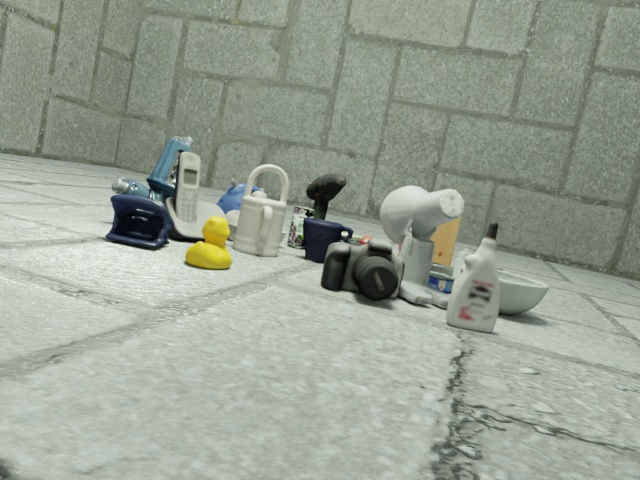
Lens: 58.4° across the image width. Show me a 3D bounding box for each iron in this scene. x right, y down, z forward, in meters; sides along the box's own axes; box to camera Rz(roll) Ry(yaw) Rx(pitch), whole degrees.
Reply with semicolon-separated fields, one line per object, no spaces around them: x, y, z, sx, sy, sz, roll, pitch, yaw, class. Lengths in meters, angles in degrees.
-0.195;-0.090;1.575;0.118;0.141;0.259;14;6;19;iron

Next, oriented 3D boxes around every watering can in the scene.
-0.127;-0.069;1.249;0.101;0.194;0.172;7;8;-38;watering can

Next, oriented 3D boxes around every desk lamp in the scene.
0.196;0.003;1.095;0.118;0.213;0.202;9;6;-22;desk lamp

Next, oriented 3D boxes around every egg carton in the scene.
-0.162;-0.028;1.400;0.151;0.069;0.107;9;7;-26;egg carton

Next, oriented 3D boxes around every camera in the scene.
0.080;0.048;0.984;0.143;0.101;0.137;11;6;-2;camera

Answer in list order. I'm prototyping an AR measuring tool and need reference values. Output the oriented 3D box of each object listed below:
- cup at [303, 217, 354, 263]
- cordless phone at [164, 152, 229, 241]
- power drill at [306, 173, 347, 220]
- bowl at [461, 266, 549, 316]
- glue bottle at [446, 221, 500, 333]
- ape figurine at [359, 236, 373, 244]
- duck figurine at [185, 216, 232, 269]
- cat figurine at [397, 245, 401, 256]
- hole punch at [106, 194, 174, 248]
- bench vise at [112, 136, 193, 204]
0.012;0.005;1.299;0.118;0.095;0.091;11;6;-7;cup
-0.258;-0.090;1.235;0.093;0.185;0.148;16;8;40;cordless phone
0.009;-0.090;1.636;0.076;0.208;0.229;9;6;-20;power drill
0.350;0.103;1.112;0.167;0.075;0.167;11;6;-1;bowl
0.252;0.055;0.897;0.078;0.173;0.037;11;6;-7;glue bottle
0.085;0.036;1.153;0.077;0.092;0.076;13;6;18;ape figurine
-0.186;0.002;0.987;0.077;0.086;0.105;13;6;14;duck figurine
0.218;0.032;1.328;0.128;0.118;0.067;6;8;-44;cat figurine
-0.330;-0.038;1.058;0.108;0.091;0.101;11;6;0;hole punch
-0.350;-0.131;1.278;0.121;0.220;0.208;14;6;20;bench vise
